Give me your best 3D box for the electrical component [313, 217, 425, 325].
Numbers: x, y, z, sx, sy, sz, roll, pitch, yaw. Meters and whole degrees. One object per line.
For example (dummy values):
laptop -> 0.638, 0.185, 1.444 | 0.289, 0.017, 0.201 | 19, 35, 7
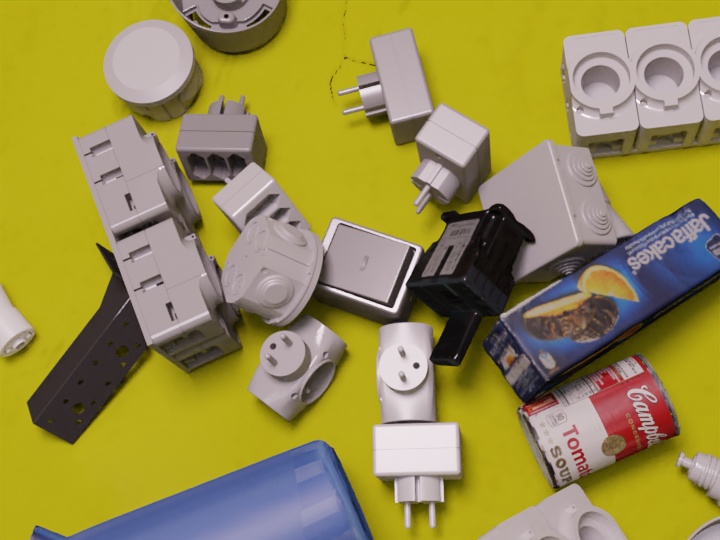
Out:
electrical component -> 0.000, 0.000, 0.869 | 0.096, 0.061, 0.061 | 19, 77, 13

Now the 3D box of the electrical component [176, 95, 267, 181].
electrical component -> -0.116, -0.121, 0.930 | 0.066, 0.047, 0.076 | 2, 60, 8

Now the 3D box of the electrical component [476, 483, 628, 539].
electrical component -> 0.161, 0.251, 0.740 | 0.060, 0.105, 0.186 | -47, 67, 38

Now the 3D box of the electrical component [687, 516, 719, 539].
electrical component -> 0.271, 0.223, 0.761 | 0.099, 0.064, 0.099 | -2, 73, 7

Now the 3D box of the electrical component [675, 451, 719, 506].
electrical component -> 0.273, 0.156, 0.794 | 0.078, 0.040, 0.040 | 23, 78, 14

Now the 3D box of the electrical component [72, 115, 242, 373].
electrical component -> -0.159, -0.021, 0.874 | 0.060, 0.105, 0.186 | -24, 72, 0

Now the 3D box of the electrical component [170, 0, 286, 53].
electrical component -> -0.116, -0.246, 0.958 | 0.099, 0.064, 0.099 | -2, 73, 7

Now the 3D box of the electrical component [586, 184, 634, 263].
electrical component -> 0.188, -0.043, 0.867 | 0.044, 0.044, 0.065 | -23, 67, 1

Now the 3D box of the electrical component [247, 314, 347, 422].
electrical component -> -0.054, 0.072, 0.845 | 0.044, 0.079, 0.077 | 33, 80, 25

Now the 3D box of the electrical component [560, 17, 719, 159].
electrical component -> 0.246, -0.150, 0.880 | 0.150, 0.061, 0.089 | -6, 72, 6

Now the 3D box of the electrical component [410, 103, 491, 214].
electrical component -> 0.066, -0.079, 0.872 | 0.047, 0.083, 0.075 | 33, 80, 16

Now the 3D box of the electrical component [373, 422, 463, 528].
electrical component -> 0.045, 0.158, 0.822 | 0.066, 0.047, 0.076 | -3, 74, 7

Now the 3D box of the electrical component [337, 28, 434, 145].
electrical component -> 0.019, -0.152, 0.919 | 0.076, 0.047, 0.083 | -14, 72, 3

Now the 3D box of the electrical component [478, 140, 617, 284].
electrical component -> 0.147, -0.043, 0.845 | 0.048, 0.100, 0.099 | 0, 68, -34

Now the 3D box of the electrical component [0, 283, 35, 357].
electrical component -> -0.307, 0.041, 0.911 | 0.044, 0.044, 0.065 | -43, 77, -6

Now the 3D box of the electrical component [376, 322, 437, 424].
electrical component -> 0.035, 0.078, 0.831 | 0.044, 0.079, 0.077 | -3, 73, 7

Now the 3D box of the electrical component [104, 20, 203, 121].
electrical component -> -0.181, -0.175, 0.953 | 0.080, 0.051, 0.080 | -2, 73, 7

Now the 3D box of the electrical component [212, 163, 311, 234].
electrical component -> -0.091, -0.055, 0.901 | 0.047, 0.065, 0.077 | -43, 43, -6

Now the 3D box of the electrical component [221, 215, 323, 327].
electrical component -> -0.069, 0.000, 0.842 | 0.051, 0.080, 0.080 | 25, 74, -28
